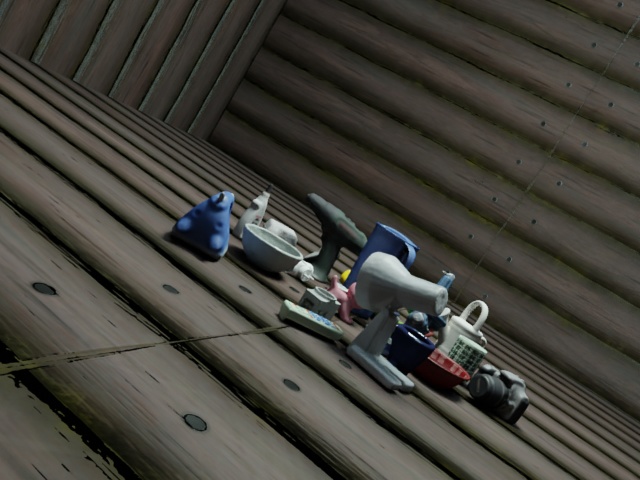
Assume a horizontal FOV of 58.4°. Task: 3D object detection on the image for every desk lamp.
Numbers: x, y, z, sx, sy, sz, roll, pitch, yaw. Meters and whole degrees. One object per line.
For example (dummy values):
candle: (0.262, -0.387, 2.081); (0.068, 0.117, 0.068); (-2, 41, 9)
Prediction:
desk lamp: (0.143, 0.153, 1.132); (0.202, 0.213, 0.118); (36, 8, 35)

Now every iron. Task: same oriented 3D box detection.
iron: (-0.231, -0.052, 1.271); (0.119, 0.141, 0.258); (31, 7, -5)

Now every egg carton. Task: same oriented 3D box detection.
egg carton: (-0.124, -0.007, 1.720); (0.107, 0.069, 0.150); (30, 7, -15)

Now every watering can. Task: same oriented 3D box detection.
watering can: (0.406, 0.256, 1.629); (0.173, 0.194, 0.100); (26, 8, -38)

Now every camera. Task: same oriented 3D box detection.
camera: (0.417, 0.353, 1.381); (0.137, 0.101, 0.142); (27, 8, -32)

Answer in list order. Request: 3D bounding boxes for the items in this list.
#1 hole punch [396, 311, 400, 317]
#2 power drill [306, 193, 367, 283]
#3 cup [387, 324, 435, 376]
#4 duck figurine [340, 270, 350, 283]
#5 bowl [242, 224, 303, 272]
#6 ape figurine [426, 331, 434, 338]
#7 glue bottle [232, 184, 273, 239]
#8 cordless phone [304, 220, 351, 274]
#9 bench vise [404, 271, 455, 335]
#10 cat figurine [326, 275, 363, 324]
hole punch: (0.215, 0.175, 1.807); (0.109, 0.091, 0.100); (25, 9, -42)
power drill: (0.015, 0.006, 1.648); (0.230, 0.208, 0.075); (30, 7, -7)
cup: (0.168, 0.230, 1.193); (0.118, 0.095, 0.091); (31, 7, -5)
duck figurine: (0.119, 0.116, 1.830); (0.078, 0.086, 0.104); (26, 9, -39)
bowl: (-0.128, 0.031, 1.403); (0.167, 0.074, 0.167); (31, 7, -4)
ape figurine: (0.321, 0.250, 1.731); (0.078, 0.092, 0.076); (29, 7, -16)
glue bottle: (-0.176, -0.081, 1.579); (0.037, 0.173, 0.078); (33, 7, 15)
cordless phone: (0.033, 0.012, 1.784); (0.094, 0.185, 0.147); (31, 7, 1)
bench vise: (0.299, 0.189, 1.529); (0.121, 0.219, 0.207); (31, 7, 0)
cat figurine: (0.072, 0.132, 1.377); (0.128, 0.117, 0.067); (30, 7, -14)
